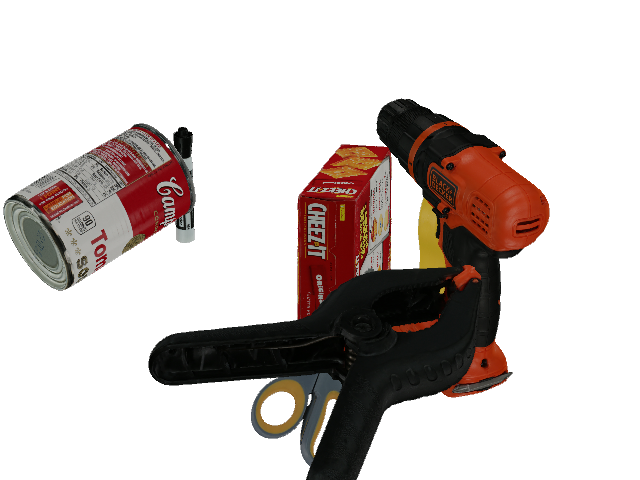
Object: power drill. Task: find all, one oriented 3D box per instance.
[{"bbox_3d":[0.091,0.005,0.782,0.057,0.188,0.185,-14,34,-20],"label":"power drill"}]

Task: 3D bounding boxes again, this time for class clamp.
[{"bbox_3d":[0.020,0.060,0.495,0.171,0.039,0.120,-20,48,-27],"label":"clamp"}]

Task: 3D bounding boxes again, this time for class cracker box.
[{"bbox_3d":[0.030,-0.004,1.206,0.072,0.164,0.213,4,20,13],"label":"cracker box"}]

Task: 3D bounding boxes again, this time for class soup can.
[{"bbox_3d":[-0.140,-0.022,0.678,0.102,0.068,0.069,-36,21,-32],"label":"soup can"}]

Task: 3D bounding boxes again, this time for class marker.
[{"bbox_3d":[-0.135,-0.054,1.054,0.020,0.121,0.020,2,29,-1],"label":"marker"}]

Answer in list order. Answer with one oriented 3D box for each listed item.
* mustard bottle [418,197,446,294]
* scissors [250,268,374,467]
[{"bbox_3d":[0.136,-0.005,1.029,0.096,0.192,0.058,-10,19,-36],"label":"mustard bottle"},{"bbox_3d":[-0.005,0.101,0.926,0.096,0.201,0.016,10,-34,-6],"label":"scissors"}]
